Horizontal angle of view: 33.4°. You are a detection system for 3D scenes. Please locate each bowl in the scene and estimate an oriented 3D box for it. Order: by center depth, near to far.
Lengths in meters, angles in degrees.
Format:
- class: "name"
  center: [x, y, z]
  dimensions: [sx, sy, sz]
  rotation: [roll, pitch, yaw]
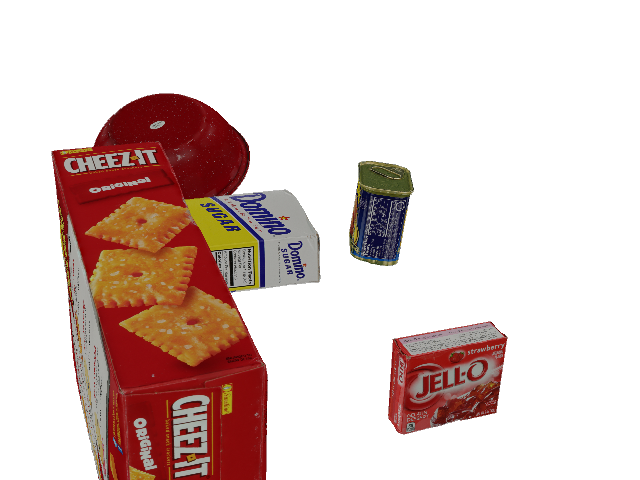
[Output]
- class: "bowl"
  center: [-0.150, -0.090, 1.008]
  dimensions: [0.162, 0.055, 0.162]
  rotation: [-3, 45, 3]

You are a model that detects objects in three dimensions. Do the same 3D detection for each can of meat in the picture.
- class: "can of meat"
  center: [0.062, -0.030, 1.137]
  dimensions: [0.057, 0.084, 0.102]
  rotation: [8, 20, -2]

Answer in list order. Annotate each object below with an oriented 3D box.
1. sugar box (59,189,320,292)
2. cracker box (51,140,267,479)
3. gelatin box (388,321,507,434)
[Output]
- class: "sugar box"
  center: [-0.096, 0.004, 0.771]
  dimensions: [0.176, 0.048, 0.093]
  rotation: [-9, 26, -13]
- class: "cracker box"
  center: [-0.088, 0.068, 0.563]
  dimensions: [0.072, 0.164, 0.214]
  rotation: [-8, 34, -17]
- class: "gelatin box"
  center: [0.098, 0.107, 0.835]
  dimensions: [0.089, 0.073, 0.030]
  rotation: [-9, 29, -21]
